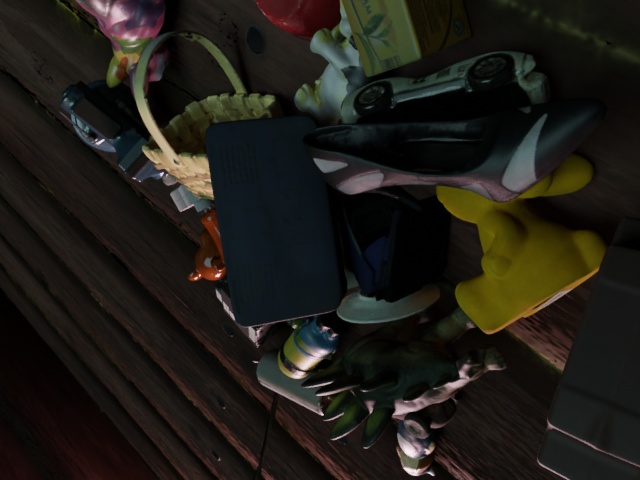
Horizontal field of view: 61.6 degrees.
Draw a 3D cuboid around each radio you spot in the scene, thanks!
[{"bbox_3d":[-0.046,-0.024,0.616,0.131,0.073,0.229,-8,95,8],"label":"radio"}]

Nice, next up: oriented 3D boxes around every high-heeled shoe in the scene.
[{"bbox_3d":[0.092,-0.091,0.456,0.145,0.086,0.249,33,150,-18],"label":"high-heeled shoe"}]

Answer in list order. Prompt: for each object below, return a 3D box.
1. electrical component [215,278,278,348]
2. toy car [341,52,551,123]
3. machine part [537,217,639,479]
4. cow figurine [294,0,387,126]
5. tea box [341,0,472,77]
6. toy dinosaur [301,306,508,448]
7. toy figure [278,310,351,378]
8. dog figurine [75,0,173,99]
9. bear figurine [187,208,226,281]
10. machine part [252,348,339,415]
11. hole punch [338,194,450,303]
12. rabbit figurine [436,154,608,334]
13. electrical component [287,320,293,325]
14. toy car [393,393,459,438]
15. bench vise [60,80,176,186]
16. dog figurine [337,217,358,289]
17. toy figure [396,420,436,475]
[{"bbox_3d":[-0.135,0.119,0.980,0.134,0.058,0.114,47,155,15],"label":"electrical component"},{"bbox_3d":[0.115,-0.128,0.522,0.202,0.056,0.073,-5,134,32],"label":"toy car"},{"bbox_3d":[0.251,0.098,0.423,0.087,0.201,0.201,19,174,33],"label":"machine part"},{"bbox_3d":[0.040,-0.190,0.578,0.098,0.068,0.167,41,144,11],"label":"cow figurine"},{"bbox_3d":[0.066,-0.247,0.485,0.068,0.098,0.169,-1,113,47],"label":"tea box"},{"bbox_3d":[0.078,0.163,0.684,0.105,0.198,0.471,61,164,7],"label":"toy dinosaur"},{"bbox_3d":[-0.015,0.164,0.878,0.082,0.089,0.180,56,146,14],"label":"toy figure"},{"bbox_3d":[-0.290,-0.312,0.772,0.109,0.191,0.219,28,119,23],"label":"dog figurine"},{"bbox_3d":[-0.159,0.002,0.901,0.196,0.120,0.131,-3,110,54],"label":"bear figurine"},{"bbox_3d":[-0.034,0.256,0.977,0.243,0.079,0.079,10,123,43],"label":"machine part"},{"bbox_3d":[0.084,0.002,0.624,0.092,0.142,0.115,17,114,38],"label":"hole punch"},{"bbox_3d":[0.179,-0.018,0.520,0.173,0.122,0.162,61,144,27],"label":"rabbit figurine"},{"bbox_3d":[-0.058,0.090,0.908,0.078,0.045,0.102,-1,115,46],"label":"electrical component"},{"bbox_3d":[0.109,0.233,0.794,0.202,0.089,0.053,-2,115,50],"label":"toy car"},{"bbox_3d":[-0.330,-0.192,0.927,0.223,0.129,0.241,28,-168,-26],"label":"bench vise"},{"bbox_3d":[-0.002,-0.006,0.761,0.172,0.121,0.191,26,-175,-15],"label":"dog figurine"},{"bbox_3d":[0.150,0.321,0.843,0.064,0.058,0.154,-108,10,-55],"label":"toy figure"}]
